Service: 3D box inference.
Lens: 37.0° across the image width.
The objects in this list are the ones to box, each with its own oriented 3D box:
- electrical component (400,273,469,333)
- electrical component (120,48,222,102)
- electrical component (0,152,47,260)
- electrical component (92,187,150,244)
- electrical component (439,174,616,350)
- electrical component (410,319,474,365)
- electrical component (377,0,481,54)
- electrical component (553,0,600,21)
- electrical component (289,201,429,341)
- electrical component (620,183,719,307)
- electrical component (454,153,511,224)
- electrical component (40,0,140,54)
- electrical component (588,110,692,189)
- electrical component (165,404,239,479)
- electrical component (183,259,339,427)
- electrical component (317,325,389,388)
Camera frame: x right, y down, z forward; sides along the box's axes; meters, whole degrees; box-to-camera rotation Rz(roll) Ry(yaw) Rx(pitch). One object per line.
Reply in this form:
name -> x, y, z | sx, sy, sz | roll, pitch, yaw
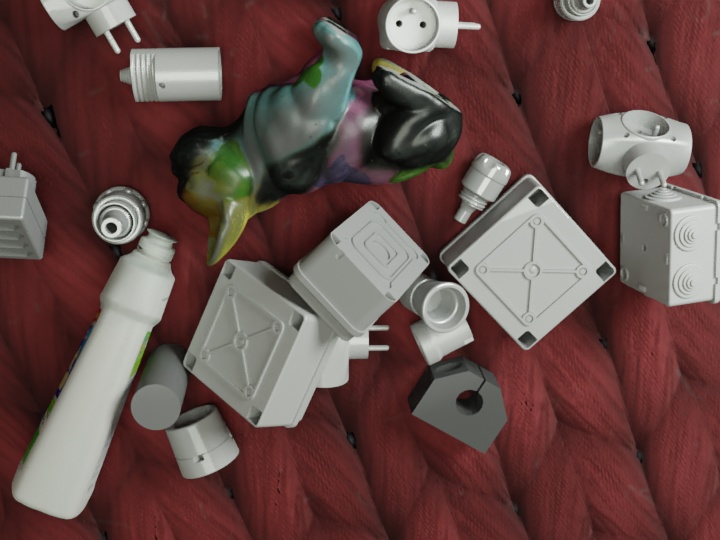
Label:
electrical component -> 0.061, 0.025, 0.934 | 0.044, 0.065, 0.044 | -5, 104, -21
electrical component -> -0.155, -0.160, 0.881 | 0.081, 0.043, 0.043 | -2, 106, -3
electrical component -> -0.290, -0.060, 0.891 | 0.047, 0.083, 0.075 | 3, 67, -4
electrical component -> -0.204, -0.042, 0.901 | 0.048, 0.062, 0.048 | -1, 105, -3
electrical component -> 0.145, -0.007, 0.935 | 0.109, 0.056, 0.108 | -42, 104, 8
electrical component -> 0.073, 0.058, 0.958 | 0.046, 0.040, 0.040 | -25, 106, -2
electrical component -> 0.056, -0.198, 0.866 | 0.079, 0.077, 0.043 | 2, 105, -4
electrical component -> 0.179, -0.220, 0.875 | 0.035, 0.061, 0.035 | -1, 106, -3
electrical component -> 0.000, 0.000, 0.891 | 0.078, 0.113, 0.057 | 47, 118, 0
electrical component -> 0.262, -0.022, 0.917 | 0.048, 0.100, 0.099 | -8, 106, -14
electrical component -> 0.102, -0.068, 0.927 | 0.035, 0.035, 0.061 | 29, 105, -11
electrical component -> -0.206, -0.213, 0.862 | 0.077, 0.044, 0.079 | -28, 105, 4
electrical component -> 0.239, -0.095, 0.905 | 0.077, 0.079, 0.044 | 4, 131, -4
electrical component -> -0.143, 0.152, 0.964 | 0.055, 0.055, 0.047 | -21, 102, 3
electrical component -> -0.083, 0.061, 0.912 | 0.056, 0.109, 0.108 | 7, 112, -52
electrical component -> -0.014, 0.060, 0.951 | 0.079, 0.043, 0.077 | -1, 106, -3
